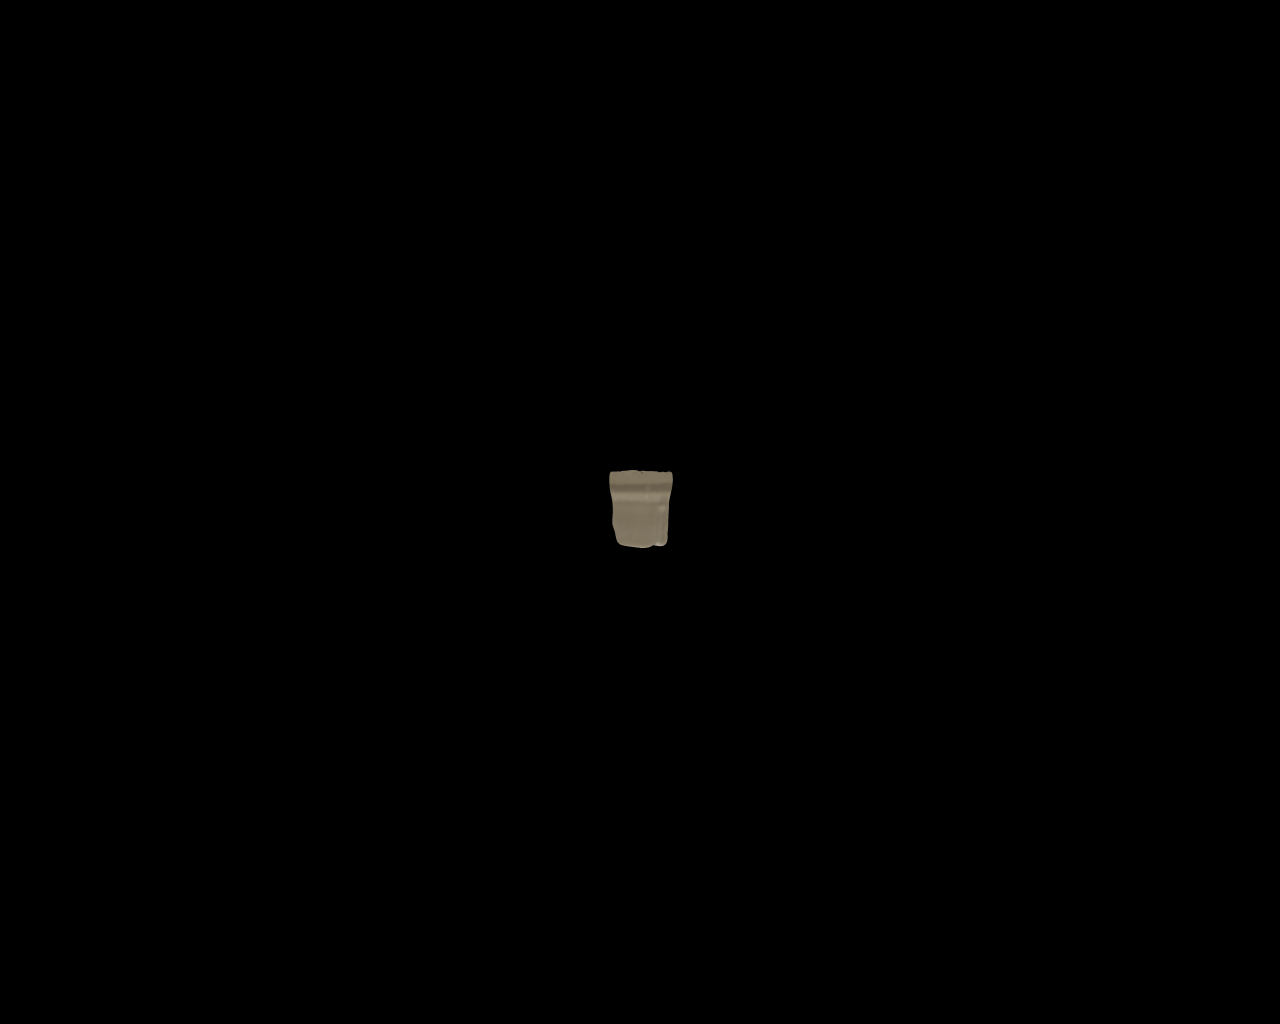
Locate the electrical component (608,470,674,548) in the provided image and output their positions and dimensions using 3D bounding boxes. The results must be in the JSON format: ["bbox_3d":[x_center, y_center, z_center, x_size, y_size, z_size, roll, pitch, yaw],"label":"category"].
[{"bbox_3d":[0.001,-0.003,0.650,0.040,0.046,0.040,0,2,0],"label":"electrical component"}]
